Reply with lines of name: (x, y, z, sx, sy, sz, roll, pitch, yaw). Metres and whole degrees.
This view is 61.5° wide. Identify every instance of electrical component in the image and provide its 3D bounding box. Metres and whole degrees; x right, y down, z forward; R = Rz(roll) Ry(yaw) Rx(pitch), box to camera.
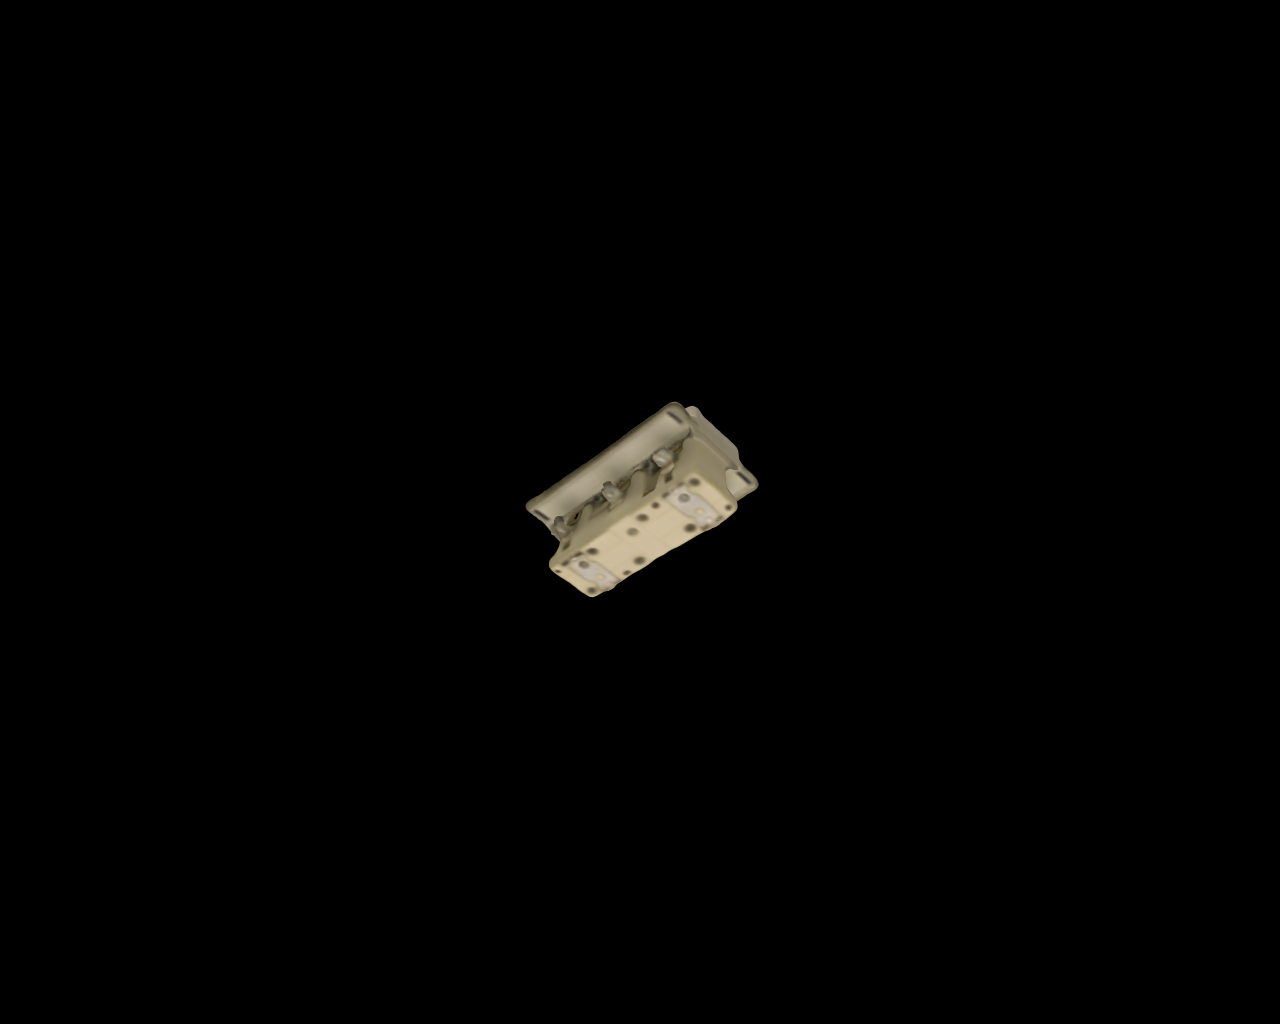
electrical component: (0.001, -0.003, 0.650, 0.121, 0.063, 0.078, -32, -54, 27)
